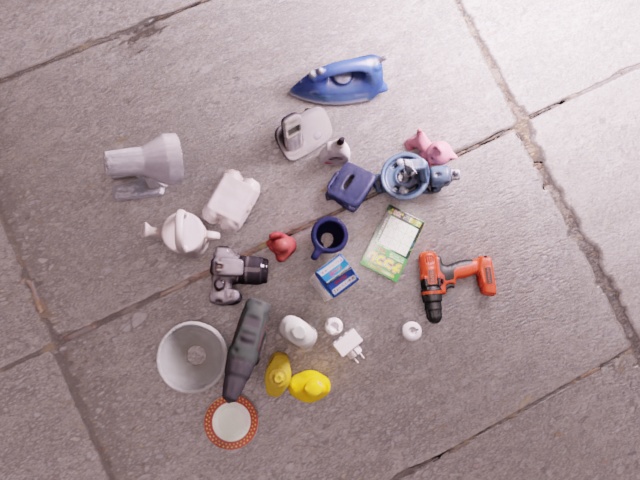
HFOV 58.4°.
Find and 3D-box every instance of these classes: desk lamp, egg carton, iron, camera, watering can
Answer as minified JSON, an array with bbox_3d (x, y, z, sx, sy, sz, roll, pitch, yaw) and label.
[{"bbox_3d":[-0.412,-0.168,1.347,0.203,0.213,0.118,-11,83,-7],"label":"desk lamp"},{"bbox_3d":[-0.219,-0.097,1.428,0.107,0.069,0.150,26,80,-1],"label":"egg carton"},{"bbox_3d":[0.050,-0.420,1.463,0.258,0.141,0.119,-12,83,-7],"label":"iron"},{"bbox_3d":[-0.195,0.088,1.388,0.137,0.100,0.143,3,82,-5],"label":"camera"},{"bbox_3d":[-0.327,-0.014,1.343,0.173,0.194,0.101,-19,84,-7],"label":"watering can"}]

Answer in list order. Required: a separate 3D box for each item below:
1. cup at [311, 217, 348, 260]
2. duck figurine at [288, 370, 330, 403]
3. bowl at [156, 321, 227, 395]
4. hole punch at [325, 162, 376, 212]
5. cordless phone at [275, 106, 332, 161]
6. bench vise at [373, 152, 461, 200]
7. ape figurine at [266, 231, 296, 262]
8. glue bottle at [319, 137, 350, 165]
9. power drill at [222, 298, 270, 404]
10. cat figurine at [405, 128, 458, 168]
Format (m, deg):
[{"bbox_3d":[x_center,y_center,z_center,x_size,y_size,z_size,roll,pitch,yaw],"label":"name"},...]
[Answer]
[{"bbox_3d":[0.013,0.005,1.423,0.091,0.095,0.118,34,80,0],"label":"cup"},{"bbox_3d":[-0.024,0.355,1.374,0.104,0.086,0.077,3,82,-5],"label":"duck figurine"},{"bbox_3d":[-0.300,0.279,1.365,0.167,0.074,0.167,1,82,-5],"label":"bowl"},{"bbox_3d":[0.075,-0.136,1.450,0.101,0.091,0.109,33,80,0],"label":"hole punch"},{"bbox_3d":[-0.039,-0.281,1.412,0.148,0.185,0.094,-35,86,-9],"label":"cordless phone"},{"bbox_3d":[0.245,-0.174,1.407,0.207,0.219,0.121,-21,84,-8],"label":"bench vise"},{"bbox_3d":[-0.095,0.015,1.413,0.076,0.092,0.078,1,82,-5],"label":"ape figurine"},{"bbox_3d":[0.042,-0.224,1.418,0.078,0.173,0.037,-4,82,-6],"label":"glue bottle"},{"bbox_3d":[-0.169,0.249,1.314,0.075,0.208,0.230,15,81,-3],"label":"power drill"},{"bbox_3d":[0.288,-0.236,1.471,0.067,0.117,0.128,-41,87,-9],"label":"cat figurine"}]
